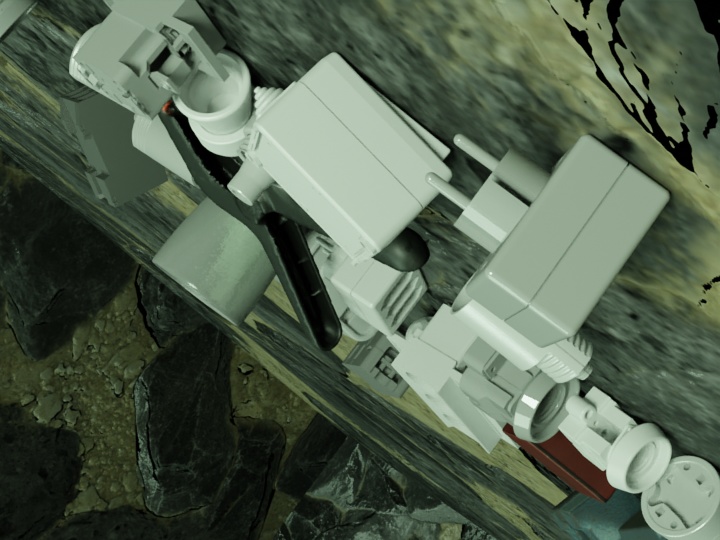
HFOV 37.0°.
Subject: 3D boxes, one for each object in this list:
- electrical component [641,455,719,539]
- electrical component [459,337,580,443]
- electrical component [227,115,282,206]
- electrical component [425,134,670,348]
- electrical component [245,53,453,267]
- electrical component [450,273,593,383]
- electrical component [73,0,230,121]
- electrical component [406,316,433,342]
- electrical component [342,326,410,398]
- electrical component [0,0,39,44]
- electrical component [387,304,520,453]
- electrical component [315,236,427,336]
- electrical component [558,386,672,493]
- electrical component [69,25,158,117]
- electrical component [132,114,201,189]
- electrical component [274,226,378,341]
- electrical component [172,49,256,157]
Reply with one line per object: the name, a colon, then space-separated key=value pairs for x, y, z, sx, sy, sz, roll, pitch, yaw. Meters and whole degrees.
electrical component: x=0.218 y=0.155 z=0.695 sx=0.047 sy=0.055 sz=0.055 roll=39 pitch=171 yaw=-33
electrical component: x=0.108 y=0.078 z=0.717 sx=0.057 sy=0.058 sz=0.078 roll=33 pitch=170 yaw=37
electrical component: x=-0.047 y=-0.064 z=0.591 sx=0.048 sy=0.062 sz=0.048 roll=36 pitch=170 yaw=7
electrical component: x=0.061 y=-0.021 z=0.404 sx=0.077 sy=0.065 sz=0.047 roll=36 pitch=170 yaw=2
electrical component: x=-0.009 y=-0.058 z=0.512 sx=0.096 sy=0.061 sz=0.062 roll=46 pitch=170 yaw=-2
electrical component: x=0.095 y=0.032 z=0.593 sx=0.081 sy=0.043 sz=0.043 roll=38 pitch=170 yaw=-6
electrical component: x=-0.115 y=-0.119 z=0.577 sx=0.081 sy=0.063 sz=0.042 roll=31 pitch=167 yaw=33
electrical component: x=0.053 y=0.056 z=0.869 sx=0.035 sy=0.035 sz=0.061 roll=38 pitch=172 yaw=-2
electrical component: x=0.026 y=0.083 z=1.023 sx=0.050 sy=0.055 sz=0.089 roll=39 pitch=170 yaw=-8
electrical component: x=-0.274 y=-0.199 z=0.785 sx=0.057 sy=0.058 sz=0.078 roll=44 pitch=169 yaw=-17
electrical component: x=0.080 y=0.080 z=0.804 sx=0.079 sy=0.063 sz=0.121 roll=30 pitch=168 yaw=36
electrical component: x=0.000 y=0.000 z=0.763 sx=0.077 sy=0.047 sz=0.065 roll=34 pitch=169 yaw=23
electrical component: x=0.168 y=0.113 z=0.701 sx=0.066 sy=0.048 sz=0.055 roll=46 pitch=174 yaw=-40
electrical component: x=-0.162 y=-0.136 z=0.718 sx=0.081 sy=0.043 sz=0.043 roll=31 pitch=168 yaw=34
electrical component: x=-0.140 y=-0.099 z=0.811 sx=0.081 sy=0.043 sz=0.043 roll=33 pitch=169 yaw=25
electrical component: x=-0.024 y=0.008 z=0.867 sx=0.095 sy=0.053 sz=0.059 roll=44 pitch=168 yaw=-31
electrical component: x=-0.079 y=-0.094 z=0.615 sx=0.045 sy=0.045 sz=0.055 roll=35 pitch=170 yaw=16
